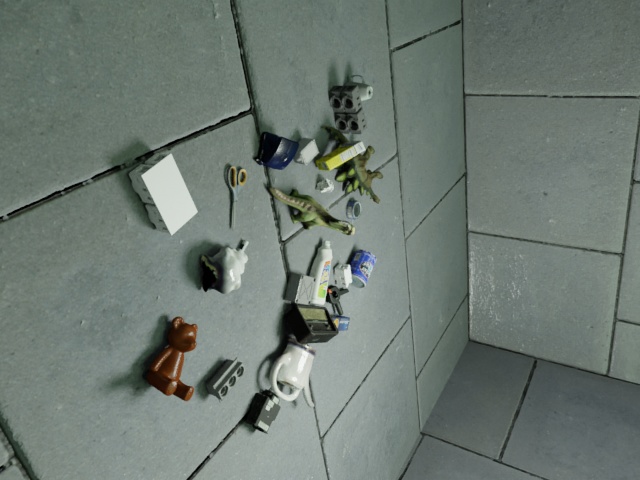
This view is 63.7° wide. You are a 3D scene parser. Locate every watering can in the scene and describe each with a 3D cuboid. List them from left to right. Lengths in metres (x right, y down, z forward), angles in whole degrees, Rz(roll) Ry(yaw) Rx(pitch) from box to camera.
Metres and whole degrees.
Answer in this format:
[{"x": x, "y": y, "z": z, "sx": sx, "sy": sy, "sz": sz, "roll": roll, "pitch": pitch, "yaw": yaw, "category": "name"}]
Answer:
[{"x": -0.081, "y": 0.509, "z": 1.969, "sx": 0.341, "sy": 0.104, "sz": 0.228, "roll": 48, "pitch": 57, "yaw": -49, "category": "watering can"}]

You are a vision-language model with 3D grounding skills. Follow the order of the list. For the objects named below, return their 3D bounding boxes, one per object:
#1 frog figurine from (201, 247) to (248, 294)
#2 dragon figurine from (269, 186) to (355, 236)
[{"x": -0.271, "y": 0.086, "z": 1.562, "sx": 0.161, "sy": 0.122, "sz": 0.137, "roll": -18, "pitch": 93, "yaw": -43, "category": "frog figurine"}, {"x": 0.006, "y": -0.093, "z": 1.848, "sx": 0.406, "sy": 0.244, "sz": 0.123, "roll": 26, "pitch": 81, "yaw": -59, "category": "dragon figurine"}]
